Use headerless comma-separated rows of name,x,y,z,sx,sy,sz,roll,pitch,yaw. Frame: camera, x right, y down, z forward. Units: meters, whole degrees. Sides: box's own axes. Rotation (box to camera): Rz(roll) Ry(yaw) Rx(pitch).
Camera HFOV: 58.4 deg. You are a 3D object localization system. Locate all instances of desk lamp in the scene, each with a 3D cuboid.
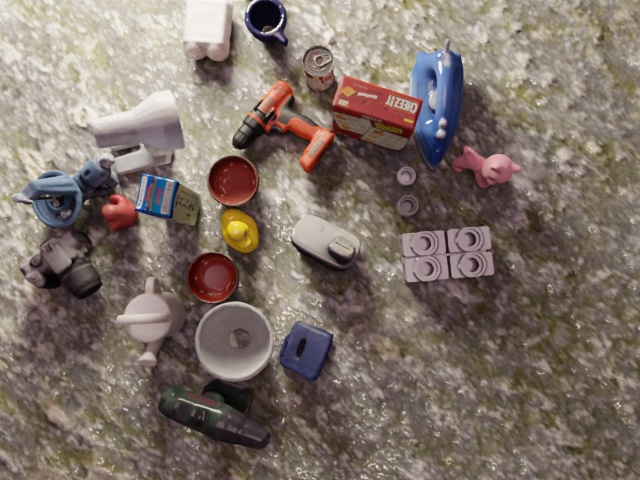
desk lamp,-0.366,-0.217,1.186,0.203,0.213,0.118,-16,86,0

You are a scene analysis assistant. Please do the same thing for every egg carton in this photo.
egg carton,-0.248,-0.473,1.271,0.107,0.069,0.150,3,87,1

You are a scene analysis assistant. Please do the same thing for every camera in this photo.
camera,-0.547,0.067,1.229,0.143,0.101,0.137,-36,87,-1

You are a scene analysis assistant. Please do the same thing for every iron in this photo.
iron,0.256,-0.288,1.217,0.118,0.141,0.258,2,87,1

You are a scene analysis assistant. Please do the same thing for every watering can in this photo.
watering can,-0.346,0.167,1.174,0.101,0.194,0.173,-23,86,0

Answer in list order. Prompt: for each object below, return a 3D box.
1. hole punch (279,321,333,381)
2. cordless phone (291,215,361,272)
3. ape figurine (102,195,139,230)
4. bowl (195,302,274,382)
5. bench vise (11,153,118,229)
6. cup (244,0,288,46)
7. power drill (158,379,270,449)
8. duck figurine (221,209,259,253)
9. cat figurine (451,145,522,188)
hole punch,-0.032,0.235,1.217,0.101,0.091,0.109,20,87,2
cordless phone,0.011,0.004,1.182,0.147,0.185,0.094,25,87,2
ape figurine,-0.440,-0.059,1.239,0.076,0.092,0.078,21,87,2
bowl,-0.178,0.215,1.228,0.167,0.074,0.167,0,87,1
bench vise,-0.531,-0.117,1.180,0.121,0.219,0.207,33,88,3
cup,-0.106,-0.461,1.256,0.092,0.095,0.118,-39,87,-1
power drill,-0.199,0.345,1.155,0.229,0.208,0.076,16,87,2
duck figurine,-0.178,-0.022,1.236,0.077,0.086,0.104,-32,87,-1
cat figurine,0.356,-0.160,1.220,0.128,0.118,0.067,31,88,3
